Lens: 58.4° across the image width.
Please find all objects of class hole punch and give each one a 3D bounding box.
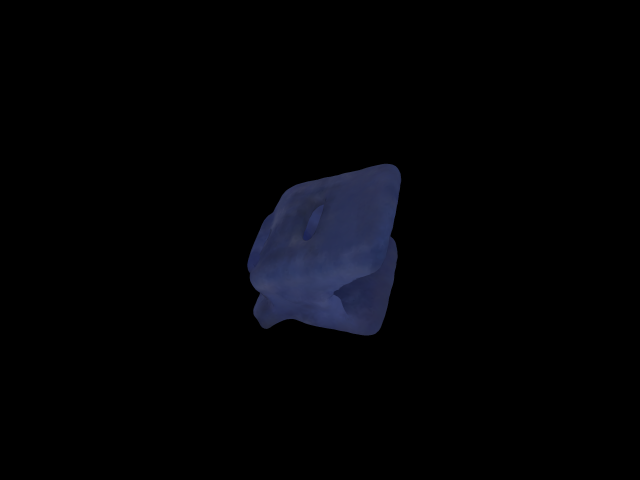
[{"bbox_3d":[0.004,0.001,0.400,0.101,0.091,0.109,9,46,9],"label":"hole punch"}]
